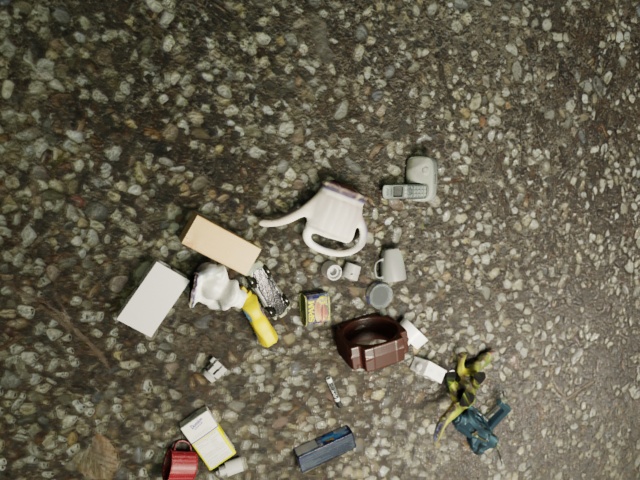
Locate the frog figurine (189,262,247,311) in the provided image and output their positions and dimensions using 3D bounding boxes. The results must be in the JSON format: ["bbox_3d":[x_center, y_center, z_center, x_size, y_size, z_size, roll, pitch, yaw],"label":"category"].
[{"bbox_3d":[-0.289,0.133,1.467,0.159,0.136,0.124,6,10,-22],"label":"frog figurine"}]

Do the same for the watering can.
[{"bbox_3d":[0.005,-0.078,1.554,0.346,0.224,0.104,20,1,-22],"label":"watering can"}]

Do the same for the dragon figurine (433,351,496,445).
[{"bbox_3d":[0.504,0.547,1.802,0.123,0.416,0.238,24,-23,34],"label":"dragon figurine"}]
